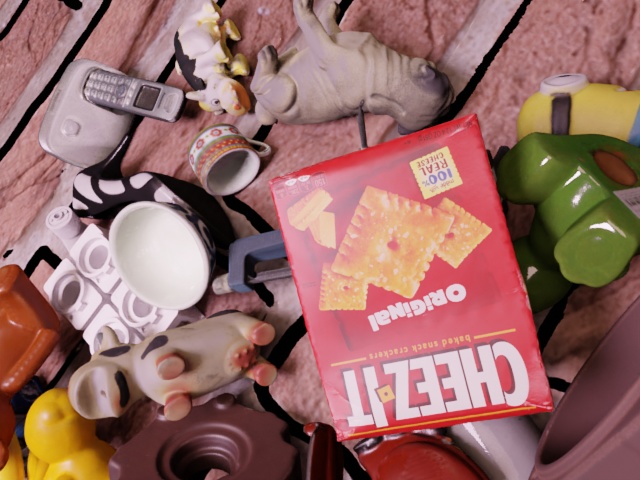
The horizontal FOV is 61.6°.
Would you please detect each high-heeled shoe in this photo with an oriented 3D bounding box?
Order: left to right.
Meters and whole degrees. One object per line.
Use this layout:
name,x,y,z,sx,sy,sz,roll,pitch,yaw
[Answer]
high-heeled shoe,-0.221,-0.026,0.673,0.249,0.086,0.145,42,106,23

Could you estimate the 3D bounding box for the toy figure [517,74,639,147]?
toy figure,0.274,-0.098,0.490,0.180,0.082,0.089,22,81,24

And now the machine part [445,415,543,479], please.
machine part,0.159,0.188,0.451,0.079,0.079,0.243,-36,64,8

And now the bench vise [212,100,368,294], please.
bench vise,0.002,0.003,0.549,0.241,0.128,0.223,-12,67,14

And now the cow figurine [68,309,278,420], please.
cow figurine,-0.154,0.124,0.551,0.127,0.195,0.085,16,118,58

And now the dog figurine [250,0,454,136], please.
dog figurine,0.032,-0.157,0.603,0.191,0.121,0.172,43,127,10

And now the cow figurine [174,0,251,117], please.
cow figurine,-0.146,-0.221,0.700,0.098,0.068,0.167,-24,64,19

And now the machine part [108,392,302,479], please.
machine part,-0.105,0.217,0.498,0.180,0.179,0.056,10,113,24

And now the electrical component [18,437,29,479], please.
electrical component,-0.378,0.285,0.641,0.102,0.078,0.045,-26,39,-1

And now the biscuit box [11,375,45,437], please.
biscuit box,-0.434,0.253,0.677,0.202,0.059,0.063,-43,64,5

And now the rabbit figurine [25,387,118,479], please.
rabbit figurine,-0.249,0.233,0.568,0.162,0.122,0.173,-15,102,54

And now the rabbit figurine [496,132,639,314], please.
rabbit figurine,0.204,-0.006,0.461,0.159,0.170,0.121,-21,61,-33

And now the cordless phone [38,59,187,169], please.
cordless phone,-0.271,-0.157,0.725,0.184,0.088,0.146,16,80,20

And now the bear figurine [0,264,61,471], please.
bear figurine,-0.366,0.142,0.570,0.120,0.131,0.196,-10,41,19

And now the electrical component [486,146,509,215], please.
electrical component,0.149,-0.049,0.521,0.048,0.074,0.119,-4,38,38

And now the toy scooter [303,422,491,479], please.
toy scooter,0.042,0.198,0.444,0.184,0.075,0.135,-27,44,12

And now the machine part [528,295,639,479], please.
machine part,0.232,0.107,0.358,0.087,0.200,0.201,35,44,19
